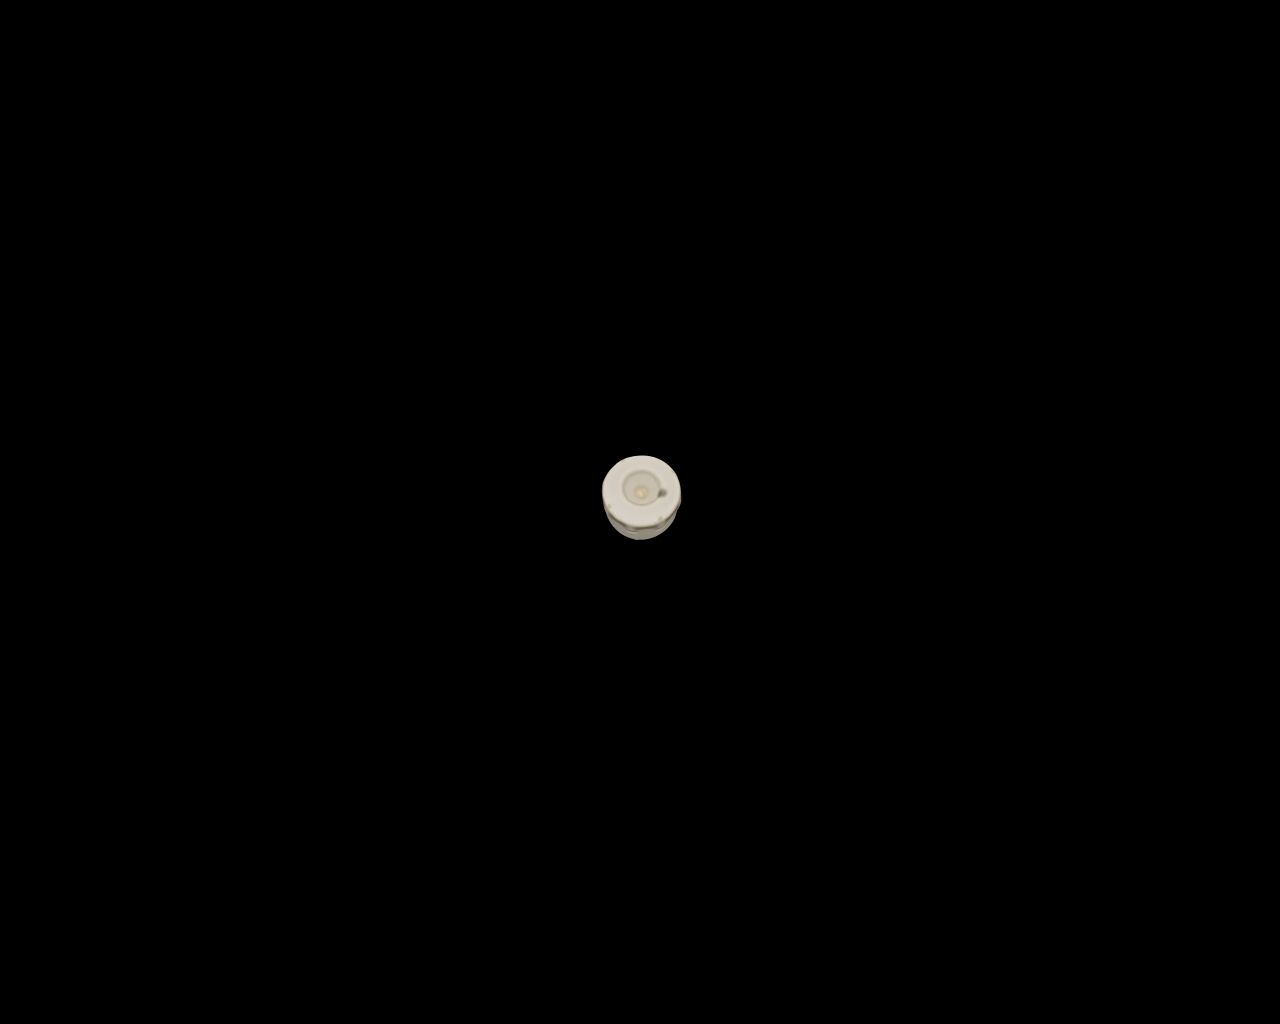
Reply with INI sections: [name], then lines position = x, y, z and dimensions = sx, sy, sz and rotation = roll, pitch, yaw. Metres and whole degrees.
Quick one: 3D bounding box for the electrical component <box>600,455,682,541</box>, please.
[electrical component]
position = 0.001, -0.003, 0.650
dimensions = 0.048, 0.048, 0.062
rotation = 0, -23, 0
